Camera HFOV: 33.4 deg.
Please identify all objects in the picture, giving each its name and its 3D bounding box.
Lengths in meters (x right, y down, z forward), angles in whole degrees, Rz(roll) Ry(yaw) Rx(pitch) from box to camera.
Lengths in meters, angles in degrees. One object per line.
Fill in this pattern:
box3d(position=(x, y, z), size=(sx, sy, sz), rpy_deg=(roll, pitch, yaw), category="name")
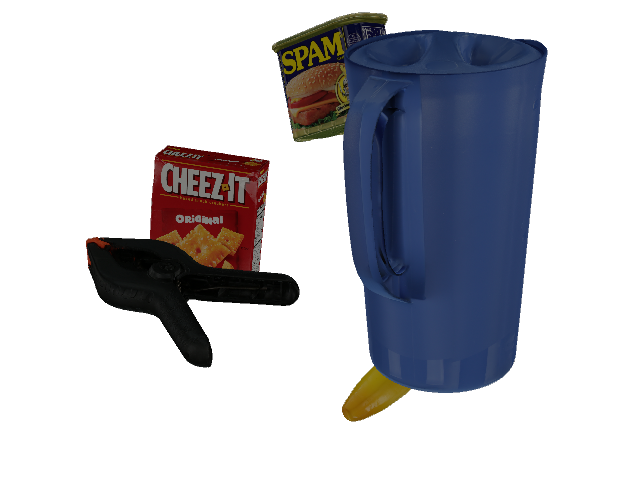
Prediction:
box3d(position=(-0.172, -0.024, 1.619), size=(0.164, 0.214, 0.072), rpy_deg=(9, 19, 7), category="cracker box")
box3d(position=(-0.104, 0.033, 0.815), size=(0.172, 0.039, 0.120), rpy_deg=(29, 32, 33), category="clamp")
box3d(position=(0.070, 0.096, 0.916), size=(0.070, 0.037, 0.197), rpy_deg=(-27, 12, 22), category="banana")
box3d(position=(0.014, -0.133, 0.887), size=(0.102, 0.084, 0.057), rpy_deg=(-12, -2, 42), category="can of meat")
box3d(position=(0.079, -0.017, 0.739), size=(0.149, 0.243, 0.145), rpy_deg=(-6, 22, -9), category="pitcher")
